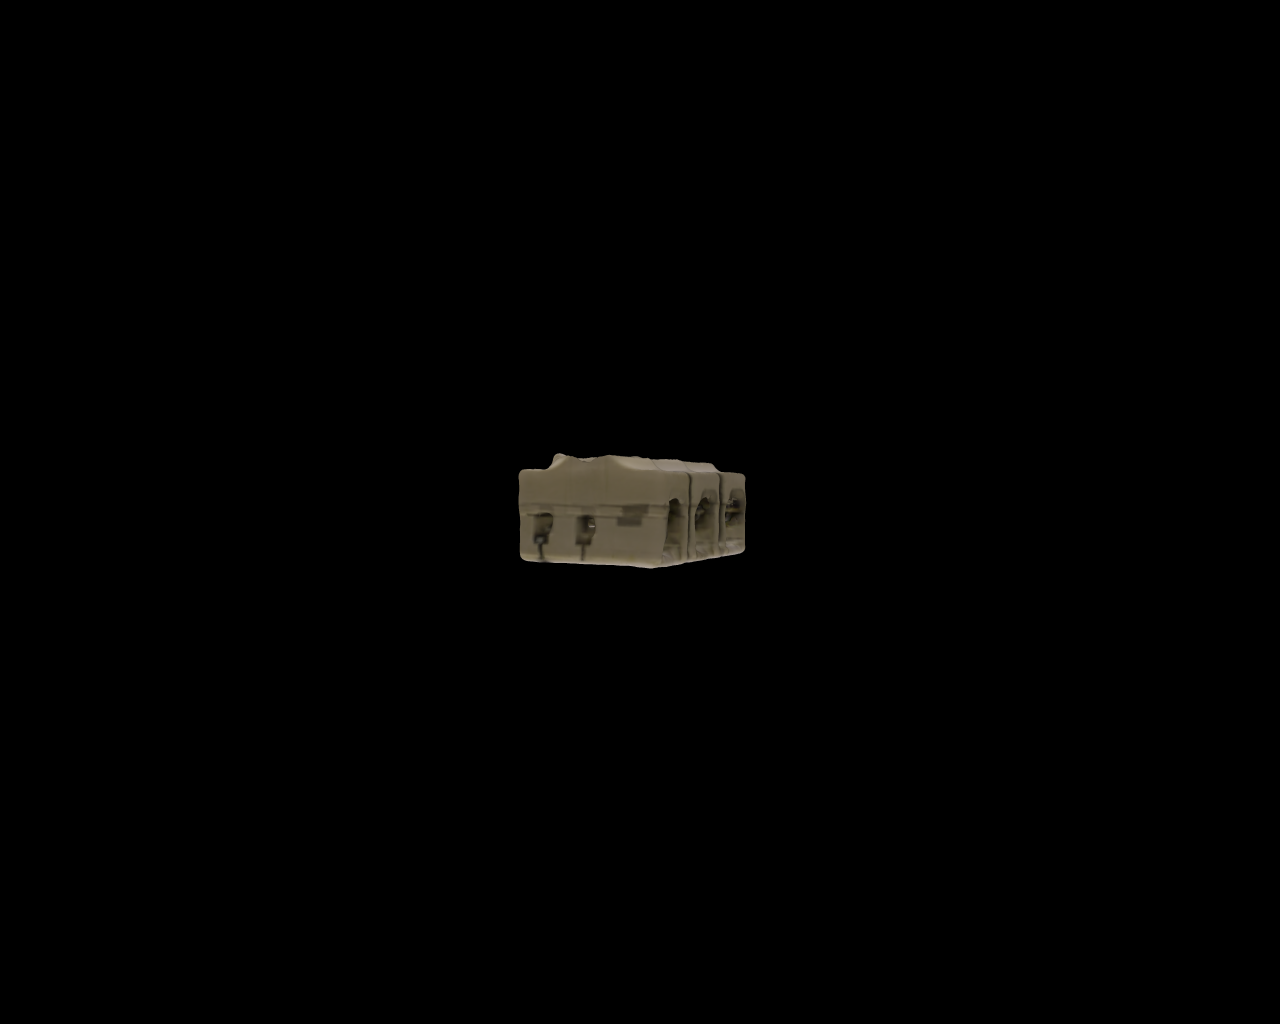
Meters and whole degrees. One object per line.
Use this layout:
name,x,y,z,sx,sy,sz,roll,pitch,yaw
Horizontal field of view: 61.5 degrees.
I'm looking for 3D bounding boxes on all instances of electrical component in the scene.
electrical component,0.001,-0.003,0.650,0.089,0.061,0.150,0,0,24
